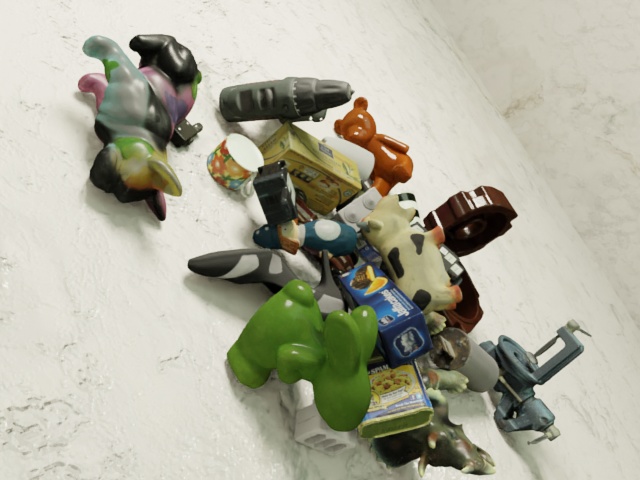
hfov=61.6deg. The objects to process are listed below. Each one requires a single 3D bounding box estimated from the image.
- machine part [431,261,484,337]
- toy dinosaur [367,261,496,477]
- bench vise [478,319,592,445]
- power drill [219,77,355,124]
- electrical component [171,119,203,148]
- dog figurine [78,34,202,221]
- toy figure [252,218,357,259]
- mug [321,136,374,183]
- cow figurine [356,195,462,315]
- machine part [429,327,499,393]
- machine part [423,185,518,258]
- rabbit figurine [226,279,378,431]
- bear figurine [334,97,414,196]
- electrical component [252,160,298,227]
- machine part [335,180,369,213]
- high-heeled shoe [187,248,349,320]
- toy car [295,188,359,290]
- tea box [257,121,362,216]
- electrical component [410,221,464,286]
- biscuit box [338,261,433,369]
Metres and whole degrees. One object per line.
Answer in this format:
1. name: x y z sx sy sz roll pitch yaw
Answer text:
1. machine part: 0.229 0.096 1.063 0.201 0.087 0.201 -20 78 -55
2. toy dinosaur: 0.114 0.175 0.822 0.192 0.131 0.405 12 45 -48
3. bench vise: 0.418 0.255 1.035 0.128 0.240 0.224 22 28 -40
4. power drill: -0.042 -0.237 0.928 0.207 0.232 0.085 -56 141 -69
5. electrical component: -0.212 -0.166 0.791 0.063 0.021 0.094 48 32 -11
6. dog figurine: -0.211 -0.140 0.684 0.191 0.108 0.219 -19 80 -40
7. toy figure: -0.023 -0.006 0.812 0.154 0.057 0.064 5 27 -17
8. mug: 0.041 -0.149 1.060 0.107 0.081 0.109 26 46 -21
9. cow figurine: 0.129 0.023 0.828 0.085 0.127 0.195 94 -17 -73
10. machine part: 0.262 0.218 0.969 0.243 0.079 0.079 38 34 -46
11. machine part: 0.278 -0.033 1.013 0.179 0.179 0.056 15 47 -45
12. rabbit figurine: 0.004 0.138 0.643 0.170 0.159 0.121 45 21 19
13. bear figurine: 0.109 -0.195 1.145 0.195 0.120 0.132 47 36 -10
14. electrical component: -0.062 -0.060 0.767 0.119 0.048 0.074 -92 164 -60
15. machine part: 0.079 -0.073 1.044 0.039 0.084 0.139 35 15 25
16. high-heeled shoe: -0.064 0.084 0.736 0.248 0.086 0.145 0 90 -34
17. toy car: -0.002 -0.003 0.888 0.202 0.053 0.089 47 30 -10
18. tea box: -0.021 -0.119 0.925 0.169 0.098 0.068 25 43 -40
19. electrical component: 0.182 0.037 0.922 0.134 0.058 0.115 45 29 15
20. biscuit box: 0.084 0.094 0.735 0.203 0.063 0.059 -130 -163 -69
